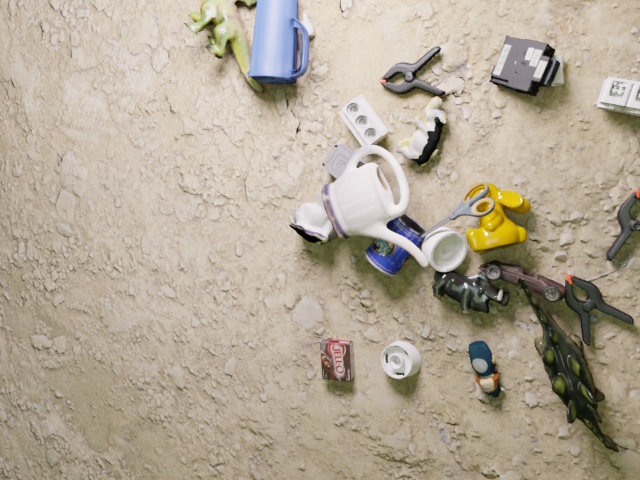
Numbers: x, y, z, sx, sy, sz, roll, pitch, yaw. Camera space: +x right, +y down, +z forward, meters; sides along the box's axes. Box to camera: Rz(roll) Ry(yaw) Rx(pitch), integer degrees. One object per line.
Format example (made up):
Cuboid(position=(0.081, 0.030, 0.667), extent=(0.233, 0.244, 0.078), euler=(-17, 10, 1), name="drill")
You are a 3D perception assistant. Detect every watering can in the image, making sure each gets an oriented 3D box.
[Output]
Cuboid(position=(0.127, -0.065, 1.279), extent=(0.222, 0.103, 0.352), euler=(-25, 70, 25), name="watering can")

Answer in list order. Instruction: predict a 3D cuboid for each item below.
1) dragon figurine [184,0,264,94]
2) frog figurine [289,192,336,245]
Cuboid(position=(-0.234, -0.635, 1.446), extent=(0.409, 0.123, 0.240), euler=(45, 105, -4), name="dragon figurine")
Cuboid(position=(0.004, -0.072, 1.429), extent=(0.138, 0.120, 0.162), euler=(17, 68, 28), name="frog figurine")
